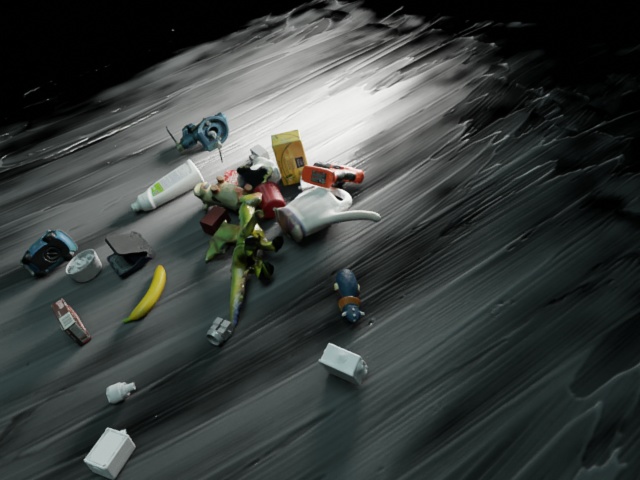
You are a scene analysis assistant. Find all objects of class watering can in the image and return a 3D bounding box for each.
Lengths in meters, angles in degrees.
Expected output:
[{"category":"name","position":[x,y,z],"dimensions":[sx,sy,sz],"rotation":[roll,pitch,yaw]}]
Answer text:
[{"category":"watering can","position":[0.005,-0.075,1.492],"dimensions":[0.226,0.102,0.351],"rotation":[-31,31,-17]}]

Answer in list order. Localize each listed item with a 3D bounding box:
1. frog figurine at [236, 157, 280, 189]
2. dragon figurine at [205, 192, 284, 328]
[{"category":"frog figurine","position":[-0.201,-0.212,1.715],"dimensions":[0.137,0.122,0.161],"rotation":[-19,10,7]},{"category":"dragon figurine","position":[-0.242,0.037,1.476],"dimensions":[0.242,0.120,0.416],"rotation":[2,64,46]}]
